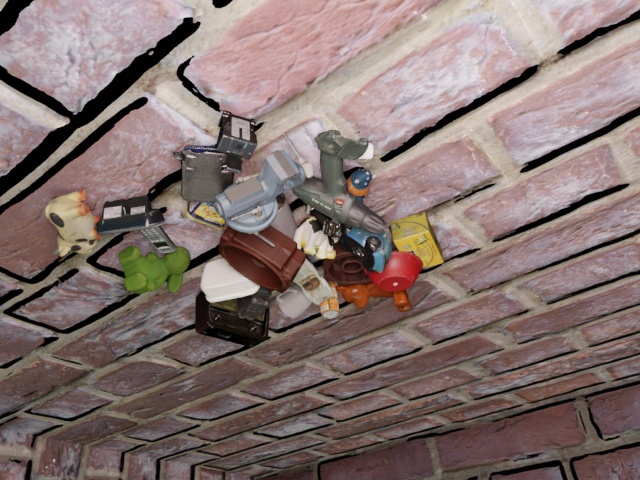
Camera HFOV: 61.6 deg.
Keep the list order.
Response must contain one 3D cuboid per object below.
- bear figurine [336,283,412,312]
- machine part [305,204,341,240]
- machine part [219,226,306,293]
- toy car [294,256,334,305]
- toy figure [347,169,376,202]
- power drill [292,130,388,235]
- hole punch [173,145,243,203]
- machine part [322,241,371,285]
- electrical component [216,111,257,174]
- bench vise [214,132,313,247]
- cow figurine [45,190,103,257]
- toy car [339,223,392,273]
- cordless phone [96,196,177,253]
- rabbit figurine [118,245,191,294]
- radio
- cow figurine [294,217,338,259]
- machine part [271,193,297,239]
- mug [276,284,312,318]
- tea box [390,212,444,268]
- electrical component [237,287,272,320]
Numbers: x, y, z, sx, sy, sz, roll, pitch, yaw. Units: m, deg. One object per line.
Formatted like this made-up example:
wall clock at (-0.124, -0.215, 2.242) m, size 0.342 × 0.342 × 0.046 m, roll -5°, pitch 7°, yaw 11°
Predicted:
bear figurine at (0.157, 0.163, 1.586) m, size 0.196 × 0.132 × 0.120 m, roll -18°, pitch 157°, yaw 7°
machine part at (0.009, -0.053, 1.264) m, size 0.084 × 0.139 × 0.039 m, roll 25°, pitch 108°, yaw -32°
machine part at (-0.145, 0.038, 1.316) m, size 0.201 × 0.087 × 0.201 m, roll 32°, pitch 154°, yaw 1°
toy car at (-0.034, 0.107, 1.510) m, size 0.073 × 0.056 × 0.201 m, roll -32°, pitch 127°, yaw 10°
toy figure at (0.080, -0.111, 1.252) m, size 0.058 × 0.064 × 0.154 m, roll 33°, pitch 138°, yaw 12°
power drill at (0.054, -0.125, 1.159) m, size 0.232 × 0.086 × 0.207 m, roll 22°, pitch 143°, yaw 15°
hole punch at (-0.240, -0.148, 1.154) m, size 0.142 × 0.092 × 0.115 m, roll 5°, pitch 115°, yaw -9°
machine part at (0.089, 0.061, 1.496) m, size 0.179 × 0.056 × 0.179 m, roll -2°, pitch 144°, yaw -2°
electrical component at (-0.165, -0.191, 1.058) m, size 0.075 × 0.119 × 0.047 m, roll 15°, pitch 140°, yaw -21°
bench vise at (-0.120, -0.085, 1.127) m, size 0.224 × 0.129 × 0.240 m, roll -40°, pitch 167°, yaw -25°
cow figurine at (-0.584, -0.028, 1.267) m, size 0.127 × 0.085 × 0.194 m, roll -8°, pitch 147°, yaw -6°
toy car at (0.126, 0.000, 1.366) m, size 0.103 × 0.162 × 0.109 m, roll -37°, pitch 148°, yaw -26°
cordless phone at (-0.437, -0.017, 1.304) m, size 0.147 × 0.089 × 0.184 m, roll -9°, pitch 148°, yaw 4°
rabbit figurine at (-0.417, 0.082, 1.418) m, size 0.170 × 0.121 × 0.159 m, roll -21°, pitch 148°, yaw -4°
radio at (-0.265, 0.237, 1.633) m, size 0.229 × 0.131 × 0.073 m, roll 23°, pitch 138°, yaw -33°
cow figurine at (-0.004, -0.004, 1.360) m, size 0.068 × 0.098 × 0.167 m, roll 14°, pitch 175°, yaw 27°
machine part at (-0.099, -0.042, 1.311) m, size 0.079 × 0.079 × 0.243 m, roll -10°, pitch 143°, yaw 7°
mug at (-0.071, 0.167, 1.613) m, size 0.109 × 0.081 × 0.107 m, roll 32°, pitch 118°, yaw -33°
tea box at (0.260, 0.007, 1.429) m, size 0.098 × 0.068 × 0.169 m, roll -18°, pitch 143°, yaw 19°
electrical component at (-0.188, 0.151, 1.536) m, size 0.058 × 0.115 × 0.134 m, roll 13°, pitch 141°, yaw -30°
